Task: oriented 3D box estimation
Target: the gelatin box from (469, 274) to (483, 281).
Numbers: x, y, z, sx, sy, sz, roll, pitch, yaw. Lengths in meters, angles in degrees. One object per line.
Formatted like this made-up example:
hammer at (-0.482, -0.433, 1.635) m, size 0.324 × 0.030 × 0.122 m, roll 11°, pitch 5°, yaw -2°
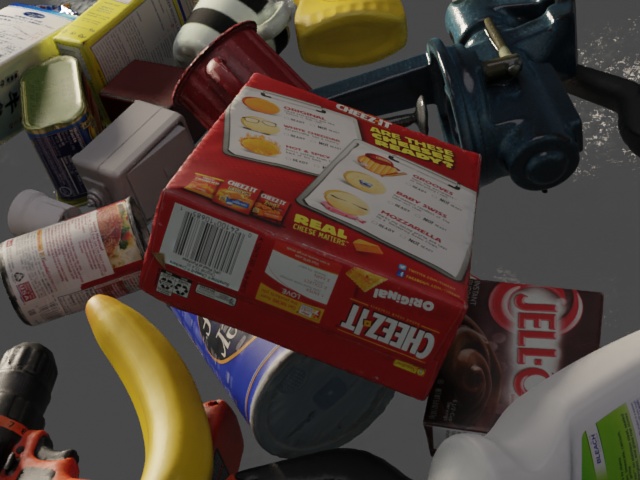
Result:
gelatin box at (0.096, 0.064, 0.682) m, size 0.089 × 0.030 × 0.073 m, roll 29°, pitch 59°, yaw 35°

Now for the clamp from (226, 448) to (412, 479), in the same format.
clamp at (0.039, 0.173, 0.585) m, size 0.210 × 0.036 × 0.164 m, roll 5°, pitch 46°, yaw 17°

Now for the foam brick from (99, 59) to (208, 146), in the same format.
foam brick at (-0.137, -0.114, 0.913) m, size 0.078 × 0.053 × 0.051 m, roll 15°, pitch 52°, yaw 27°

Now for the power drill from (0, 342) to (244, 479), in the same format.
power drill at (-0.146, 0.139, 0.664) m, size 0.188 × 0.057 × 0.184 m, roll -3°, pitch 46°, yaw 17°

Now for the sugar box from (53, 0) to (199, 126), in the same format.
sugar box at (-0.154, -0.192, 0.966) m, size 0.048 × 0.093 × 0.176 m, roll 18°, pitch 53°, yaw 30°

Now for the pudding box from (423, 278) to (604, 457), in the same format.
pudding box at (0.113, 0.076, 0.615) m, size 0.090 × 0.039 × 0.113 m, roll 5°, pitch 49°, yaw 16°

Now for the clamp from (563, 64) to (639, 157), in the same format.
clamp at (0.244, -0.104, 0.799) m, size 0.120 × 0.039 × 0.171 m, roll -18°, pitch 40°, yaw 13°

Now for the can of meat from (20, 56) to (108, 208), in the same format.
can of meat at (-0.209, -0.092, 0.889) m, size 0.057 × 0.084 × 0.102 m, roll -19°, pitch 44°, yaw -2°

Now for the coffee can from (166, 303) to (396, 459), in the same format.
coffee can at (-0.027, 0.054, 0.676) m, size 0.102 × 0.103 × 0.140 m, roll -29°, pitch 45°, yaw -13°

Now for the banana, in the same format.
banana at (-0.096, 0.098, 0.603) m, size 0.037 × 0.069 × 0.198 m, roll -54°, pitch 29°, yaw 23°

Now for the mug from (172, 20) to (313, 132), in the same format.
mug at (-0.057, -0.113, 0.833) m, size 0.093 × 0.117 × 0.081 m, roll -45°, pitch 84°, yaw 1°

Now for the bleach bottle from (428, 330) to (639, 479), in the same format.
bleach bottle at (0.137, 0.097, 0.517) m, size 0.250 × 0.102 × 0.068 m, roll -11°, pitch -3°, yaw -35°

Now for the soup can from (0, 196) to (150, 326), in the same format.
soup can at (-0.175, 0.016, 0.783) m, size 0.102 × 0.068 × 0.068 m, roll -19°, pitch 44°, yaw -2°

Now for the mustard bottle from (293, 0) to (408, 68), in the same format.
mustard bottle at (0.019, -0.235, 0.980) m, size 0.096 × 0.058 × 0.191 m, roll -10°, pitch 44°, yaw 2°

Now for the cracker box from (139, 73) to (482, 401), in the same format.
cracker box at (0.005, -0.013, 0.628) m, size 0.164 × 0.072 × 0.213 m, roll 21°, pitch 26°, yaw 0°
